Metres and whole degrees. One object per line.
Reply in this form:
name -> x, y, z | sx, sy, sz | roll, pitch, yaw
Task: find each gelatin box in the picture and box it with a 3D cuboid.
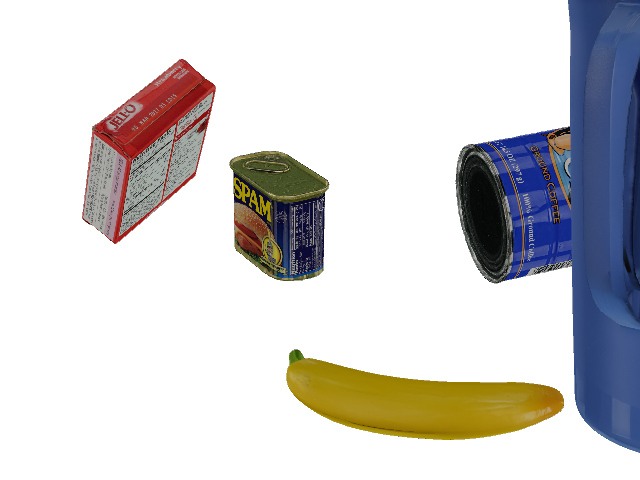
gelatin box -> -0.098, -0.050, 0.603 | 0.030, 0.073, 0.089 | 37, -34, 10

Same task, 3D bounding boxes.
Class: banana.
banana -> 0.055, 0.100, 0.698 | 0.198, 0.037, 0.069 | 8, 33, 23

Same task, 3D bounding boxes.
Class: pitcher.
pitcher -> 0.181, -0.014, 0.534 | 0.149, 0.243, 0.145 | -4, 19, -5

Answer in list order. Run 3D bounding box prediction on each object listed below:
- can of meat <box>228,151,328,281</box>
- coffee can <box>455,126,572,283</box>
can of meat -> -0.037, -0.021, 0.934 | 0.057, 0.084, 0.102 | -15, 30, -28
coffee can -> 0.182, -0.032, 0.776 | 0.140, 0.103, 0.103 | -11, 2, -10
